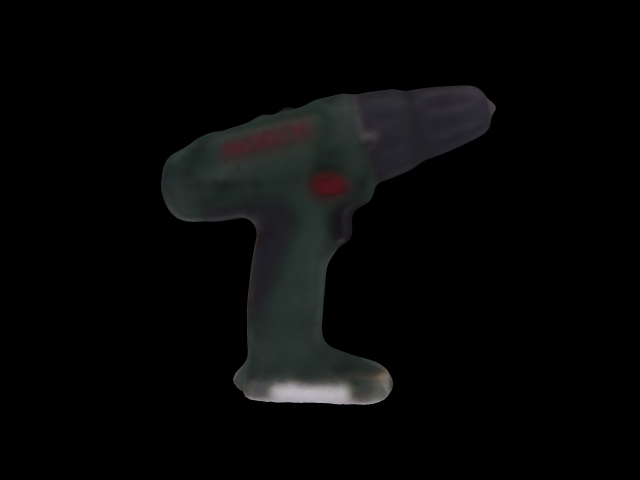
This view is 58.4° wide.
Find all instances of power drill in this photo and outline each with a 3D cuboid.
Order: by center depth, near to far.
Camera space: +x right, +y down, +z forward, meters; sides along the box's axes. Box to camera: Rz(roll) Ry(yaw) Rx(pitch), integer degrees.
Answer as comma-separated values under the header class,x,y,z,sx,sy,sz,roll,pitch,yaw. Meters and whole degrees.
class,x,y,z,sx,sy,sz,roll,pitch,yaw
power drill,0.004,0.001,0.400,0.229,0.208,0.076,0,0,9
